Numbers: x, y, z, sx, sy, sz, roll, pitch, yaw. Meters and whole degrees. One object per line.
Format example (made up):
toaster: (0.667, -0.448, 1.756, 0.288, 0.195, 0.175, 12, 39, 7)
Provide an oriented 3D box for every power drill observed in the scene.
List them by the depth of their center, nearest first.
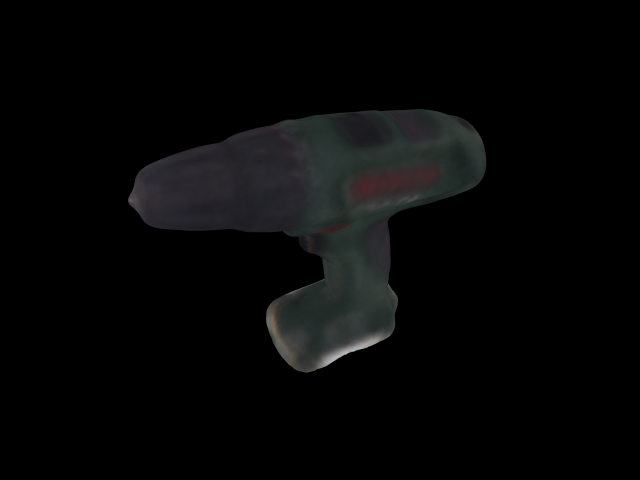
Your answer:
power drill: (0.004, 0.001, 0.400, 0.230, 0.208, 0.075, -22, 52, -18)
